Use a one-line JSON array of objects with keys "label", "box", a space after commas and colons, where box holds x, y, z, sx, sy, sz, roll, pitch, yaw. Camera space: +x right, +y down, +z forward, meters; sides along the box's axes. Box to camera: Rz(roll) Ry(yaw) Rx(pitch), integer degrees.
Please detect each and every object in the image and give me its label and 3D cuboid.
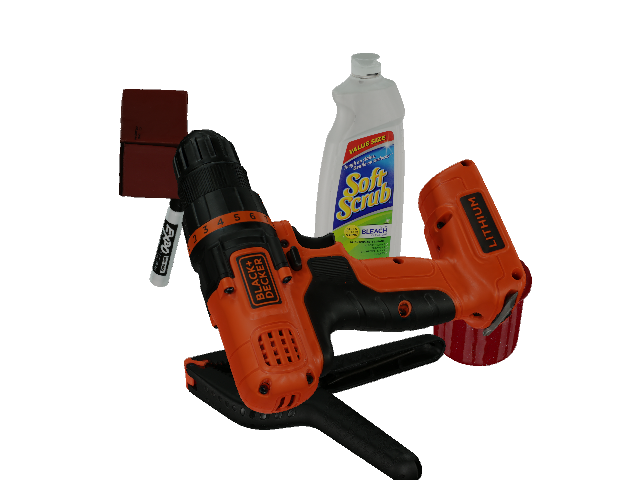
[{"label": "bleach bottle", "box": [0.039, -0.074, 1.142, 0.102, 0.251, 0.068, -3, 24, -5]}, {"label": "marker", "box": [-0.145, -0.006, 1.031, 0.020, 0.121, 0.020, 13, 35, -9]}, {"label": "mug", "box": [0.146, 0.057, 1.019, 0.093, 0.081, 0.117, -9, 40, -9]}, {"label": "clamp", "box": [-0.003, 0.113, 0.849, 0.210, 0.036, 0.164, 9, 31, 17]}, {"label": "power drill", "box": [0.014, 0.002, 0.641, 0.187, 0.184, 0.057, -10, -27, -19]}, {"label": "foam brick", "box": [-0.130, -0.076, 0.832, 0.053, 0.051, 0.078, 2, 39, -9]}]
